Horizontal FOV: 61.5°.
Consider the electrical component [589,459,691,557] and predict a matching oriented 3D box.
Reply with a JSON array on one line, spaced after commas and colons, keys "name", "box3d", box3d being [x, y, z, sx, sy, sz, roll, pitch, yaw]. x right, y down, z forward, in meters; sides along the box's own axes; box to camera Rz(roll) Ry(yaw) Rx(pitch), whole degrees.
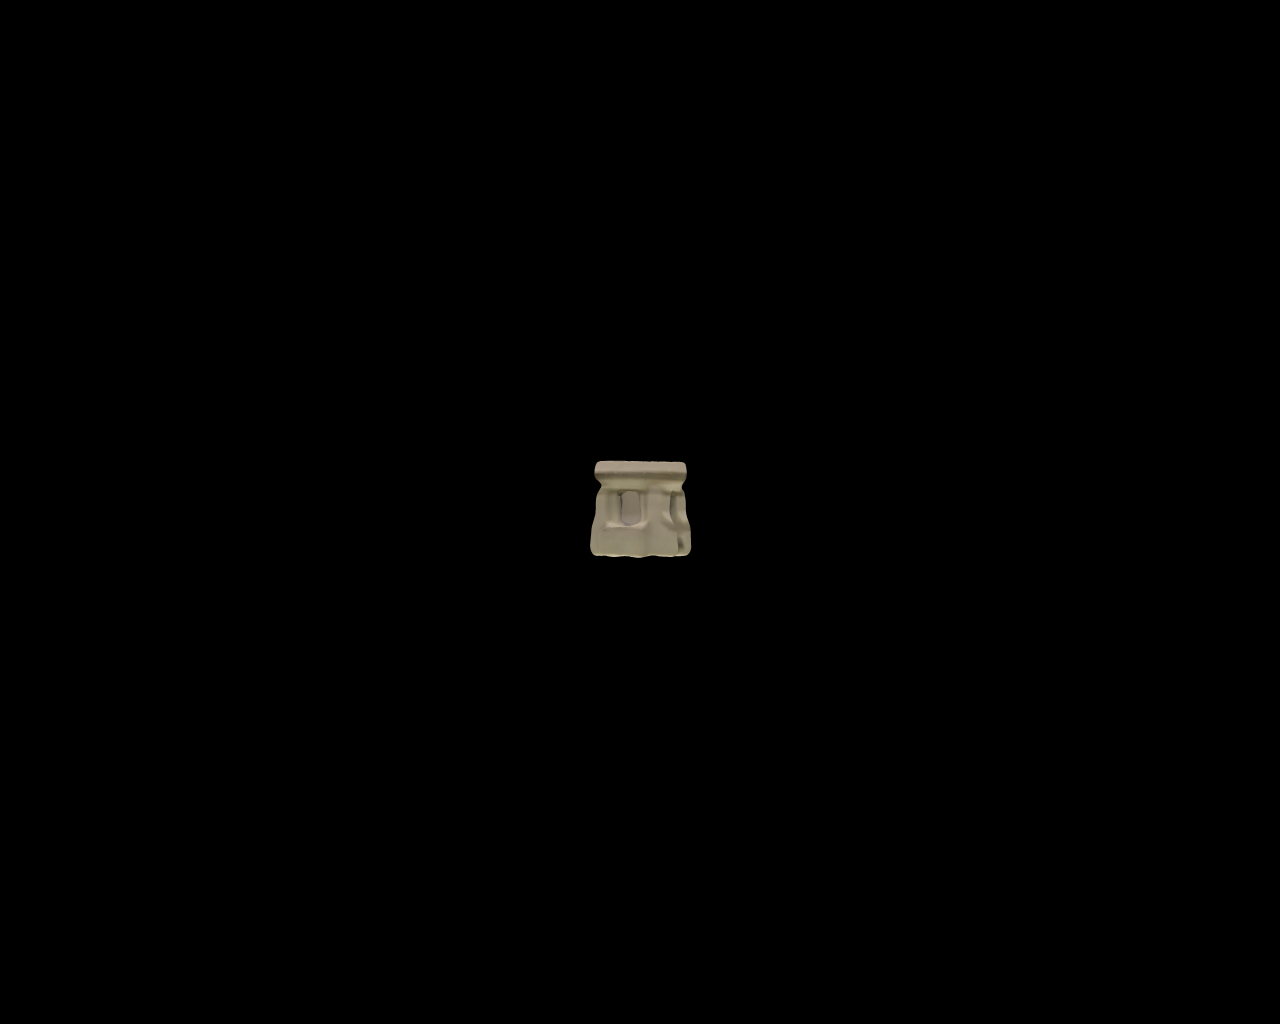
[{"name": "electrical component", "box3d": [0.001, -0.003, 0.650, 0.058, 0.057, 0.078, 0, 0, 24]}]
